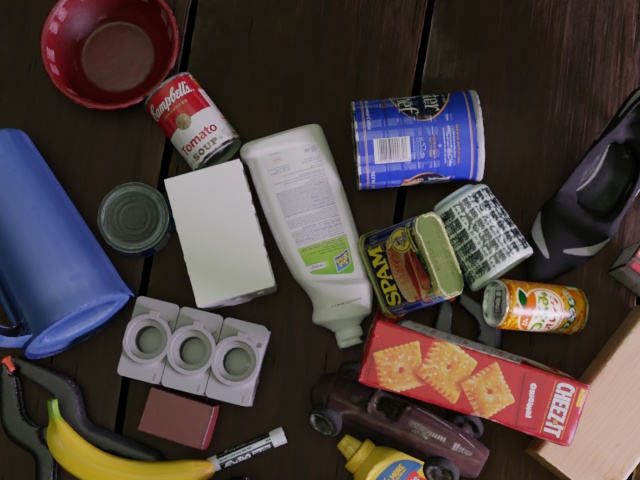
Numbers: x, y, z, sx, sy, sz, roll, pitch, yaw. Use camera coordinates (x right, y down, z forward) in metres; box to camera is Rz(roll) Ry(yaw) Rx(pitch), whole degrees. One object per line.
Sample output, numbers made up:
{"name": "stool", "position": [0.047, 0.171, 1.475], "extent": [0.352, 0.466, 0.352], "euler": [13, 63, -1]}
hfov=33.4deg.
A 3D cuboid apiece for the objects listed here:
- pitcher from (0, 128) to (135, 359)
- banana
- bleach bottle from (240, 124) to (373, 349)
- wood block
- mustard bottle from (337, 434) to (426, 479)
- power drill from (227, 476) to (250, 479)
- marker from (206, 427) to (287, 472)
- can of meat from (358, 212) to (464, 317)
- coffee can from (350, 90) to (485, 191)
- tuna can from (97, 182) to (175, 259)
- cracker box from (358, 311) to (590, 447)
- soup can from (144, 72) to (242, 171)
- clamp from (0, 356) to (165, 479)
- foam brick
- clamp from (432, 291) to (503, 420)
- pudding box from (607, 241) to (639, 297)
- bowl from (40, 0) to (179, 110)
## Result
{"name": "pitcher", "position": [-0.327, 0.003, 1.177], "extent": [0.145, 0.149, 0.243], "euler": [-33, 78, 1]}
{"name": "banana", "position": [-0.215, 0.239, 1.151], "extent": [0.197, 0.037, 0.070], "euler": [22, 97, -3]}
{"name": "bleach bottle", "position": [-0.008, 0.001, 1.207], "extent": [0.102, 0.068, 0.251], "euler": [-17, 83, 0]}
{"name": "wood block", "position": [0.325, 0.176, 1.155], "extent": [0.091, 0.090, 0.206], "euler": [38, 84, 7]}
{"name": "mustard bottle", "position": [0.097, 0.280, 1.158], "extent": [0.192, 0.058, 0.096], "euler": [40, 93, 8]}
{"name": "power drill", "position": [-0.108, 0.370, 1.140], "extent": [0.184, 0.057, 0.188], "euler": [-36, 85, 2]}
{"name": "marker", "position": [-0.095, 0.240, 1.190], "extent": [0.121, 0.020, 0.020], "euler": [-23, 81, -2]}
{"name": "can of meat", "position": [0.102, 0.027, 1.176], "extent": [0.084, 0.057, 0.102], "euler": [-22, 88, 41]}
{"name": "coffee can", "position": [0.108, -0.112, 1.202], "extent": [0.140, 0.103, 0.103], "euler": [-5, 80, 1]}
{"name": "tuna can", "position": [-0.212, -0.023, 1.230], "extent": [0.086, 0.034, 0.086], "euler": [0, 80, 1]}
{"name": "cracker box", "position": [0.148, 0.139, 1.091], "extent": [0.213, 0.164, 0.072], "euler": [18, 90, 3]}
{"name": "soup can", "position": [-0.146, -0.133, 1.230], "extent": [0.068, 0.068, 0.102], "euler": [-37, 82, -5]}
{"name": "clamp", "position": [-0.282, 0.213, 1.191], "extent": [0.164, 0.036, 0.210], "euler": [-28, 85, -5]}
{"name": "foam brick", "position": [-0.156, 0.197, 1.181], "extent": [0.078, 0.053, 0.051], "euler": [17, 81, 3]}
{"name": "clamp", "position": [0.165, 0.137, 1.192], "extent": [0.120, 0.039, 0.171], "euler": [-28, 80, -7]}
{"name": "pudding box", "position": [0.368, 0.044, 1.163], "extent": [0.090, 0.113, 0.039], "euler": [39, 87, 7]}
{"name": "bowl", "position": [-0.243, -0.224, 1.254], "extent": [0.162, 0.055, 0.162], "euler": [0, 80, 1]}
